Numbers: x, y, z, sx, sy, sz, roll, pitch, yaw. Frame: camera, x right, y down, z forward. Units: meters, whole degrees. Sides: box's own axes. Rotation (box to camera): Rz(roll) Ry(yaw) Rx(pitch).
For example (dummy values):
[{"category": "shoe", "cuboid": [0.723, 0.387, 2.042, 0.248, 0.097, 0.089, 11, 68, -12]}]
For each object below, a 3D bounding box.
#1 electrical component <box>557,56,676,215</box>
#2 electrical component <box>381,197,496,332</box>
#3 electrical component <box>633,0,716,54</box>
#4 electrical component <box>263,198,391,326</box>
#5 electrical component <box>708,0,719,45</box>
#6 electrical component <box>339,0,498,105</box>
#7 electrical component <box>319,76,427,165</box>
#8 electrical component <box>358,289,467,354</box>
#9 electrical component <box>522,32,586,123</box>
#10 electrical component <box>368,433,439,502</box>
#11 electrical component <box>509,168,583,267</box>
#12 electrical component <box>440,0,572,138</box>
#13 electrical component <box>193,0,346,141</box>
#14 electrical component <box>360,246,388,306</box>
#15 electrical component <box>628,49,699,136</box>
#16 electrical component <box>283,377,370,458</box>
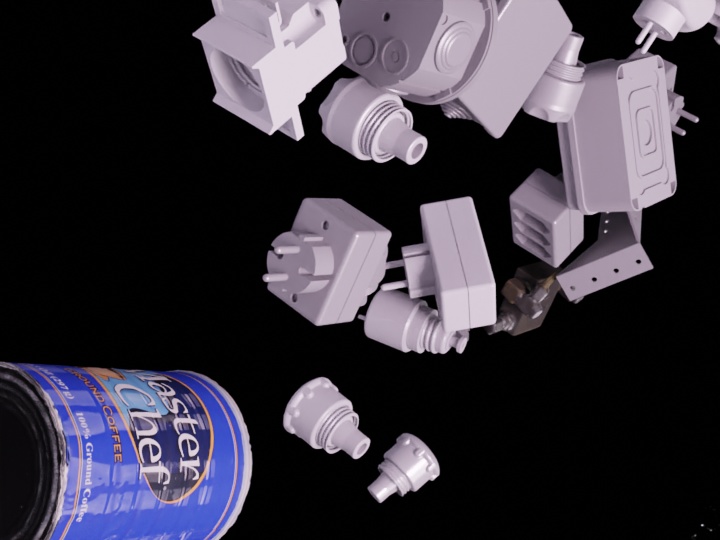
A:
[{"category": "electrical component", "cuboid": [0.197, -0.104, 0.831, 0.078, 0.057, 0.113, -22, 107, -45]}, {"category": "electrical component", "cuboid": [0.051, -0.001, 0.760, 0.076, 0.083, 0.047, -10, 142, 0]}, {"category": "electrical component", "cuboid": [0.242, -0.208, 0.849, 0.079, 0.044, 0.077, -57, 151, 4]}, {"category": "electrical component", "cuboid": [-0.030, -0.005, 0.654, 0.077, 0.047, 0.065, -4, 123, -55]}, {"category": "electrical component", "cuboid": [0.368, -0.224, 0.957, 0.186, 0.105, 0.060, 12, 110, -59]}, {"category": "electrical component", "cuboid": [0.030, -0.132, 0.581, 0.051, 0.080, 0.080, 1, 119, -50]}, {"category": "electrical component", "cuboid": [0.010, -0.082, 0.619, 0.043, 0.062, 0.043, -36, 146, -30]}, {"category": "electrical component", "cuboid": [0.040, 0.041, 0.780, 0.040, 0.078, 0.040, -49, 150, -41]}, {"category": "electrical component", "cuboid": [0.142, -0.140, 0.773, 0.043, 0.043, 0.062, -15, 131, -49]}, {"category": "electrical component", "cuboid": [0.035, 0.177, 0.943, 0.062, 0.048, 0.048, -39, 148, -15]}, {"category": "electrical component", "cuboid": [0.167, -0.055, 0.894, 0.077, 0.047, 0.065, -45, 149, -18]}, {"category": "electrical component", "cuboid": [0.079, -0.143, 0.672, 0.099, 0.048, 0.100, -57, 151, 3]}, {"category": "electrical component", "cuboid": [-0.042, -0.110, 0.536, 0.064, 0.042, 0.081, -45, 150, -23]}, {"category": "electrical component", "cuboid": [0.000, 0.000, 0.718, 0.035, 0.035, 0.061, -36, 147, -31]}, {"category": "electrical component", "cuboid": [0.242, -0.135, 0.892, 0.066, 0.077, 0.047, -42, 148, -22]}, {"category": "electrical component", "cuboid": [-0.021, 0.110, 0.772, 0.048, 0.062, 0.048, -36, 146, -30]}]
